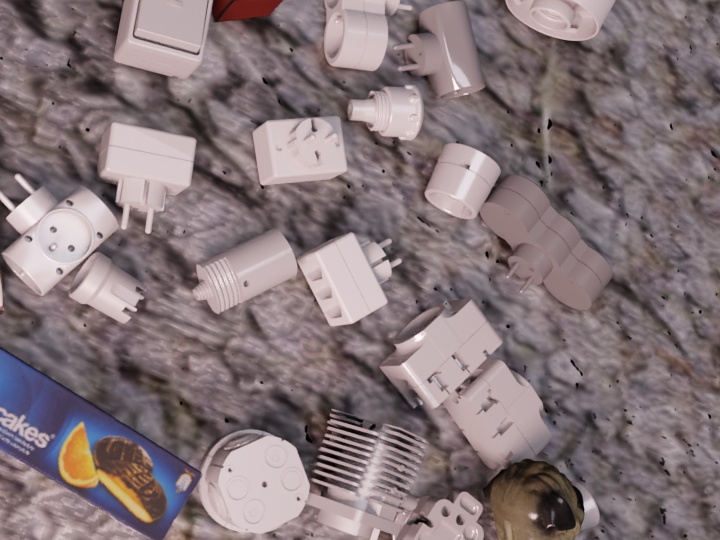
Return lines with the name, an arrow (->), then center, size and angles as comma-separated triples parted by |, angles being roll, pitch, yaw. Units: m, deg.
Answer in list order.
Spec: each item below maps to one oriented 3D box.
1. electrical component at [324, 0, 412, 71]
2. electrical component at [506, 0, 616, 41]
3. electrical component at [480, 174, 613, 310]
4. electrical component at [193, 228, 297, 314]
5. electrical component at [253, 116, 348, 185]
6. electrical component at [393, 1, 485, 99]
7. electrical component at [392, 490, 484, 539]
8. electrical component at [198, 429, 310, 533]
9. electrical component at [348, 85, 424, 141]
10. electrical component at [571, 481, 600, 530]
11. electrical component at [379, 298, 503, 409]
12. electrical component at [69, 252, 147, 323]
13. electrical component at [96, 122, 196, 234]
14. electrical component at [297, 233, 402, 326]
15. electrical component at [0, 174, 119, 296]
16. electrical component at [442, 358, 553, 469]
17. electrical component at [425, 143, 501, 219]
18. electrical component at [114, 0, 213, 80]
electrical component -> 0.012, -0.239, 0.926 | 0.074, 0.052, 0.138 | 2, 83, -23
electrical component -> 0.183, -0.254, 0.980 | 0.099, 0.099, 0.064 | 27, 81, -19
electrical component -> 0.158, -0.012, 0.963 | 0.138, 0.052, 0.073 | 45, 69, -13
electrical component -> -0.096, 0.003, 0.857 | 0.081, 0.043, 0.043 | -27, 95, -23
electrical component -> -0.042, -0.101, 0.873 | 0.066, 0.077, 0.047 | -7, 87, -24
electrical component -> 0.066, -0.191, 0.948 | 0.079, 0.044, 0.077 | -13, 89, -24
electrical component -> 0.061, 0.219, 0.893 | 0.058, 0.057, 0.078 | 40, 71, -14
electrical component -> -0.082, 0.165, 0.840 | 0.080, 0.051, 0.080 | 3, 83, -23
electrical component -> 0.021, -0.136, 0.923 | 0.062, 0.048, 0.048 | 0, 84, -17
electrical component -> 0.176, 0.218, 0.950 | 0.055, 0.045, 0.045 | -24, 94, -23
electrical component -> 0.066, 0.067, 0.916 | 0.089, 0.050, 0.055 | -41, 101, -22
electrical component -> -0.191, 0.014, 0.818 | 0.046, 0.040, 0.040 | 35, 72, -22
electrical component -> -0.168, -0.067, 0.831 | 0.066, 0.047, 0.076 | 10, 80, -22
electrical component -> 0.000, 0.000, 0.897 | 0.077, 0.047, 0.065 | -29, 96, -23
electrical component -> -0.235, -0.035, 0.800 | 0.077, 0.044, 0.079 | -46, 102, -21
electrical component -> 0.119, 0.122, 0.928 | 0.056, 0.050, 0.089 | -41, 108, -22
electrical component -> 0.088, -0.076, 0.940 | 0.055, 0.055, 0.047 | 30, 77, -18
electrical component -> -0.151, -0.208, 0.847 | 0.062, 0.061, 0.096 | 12, 80, -22
